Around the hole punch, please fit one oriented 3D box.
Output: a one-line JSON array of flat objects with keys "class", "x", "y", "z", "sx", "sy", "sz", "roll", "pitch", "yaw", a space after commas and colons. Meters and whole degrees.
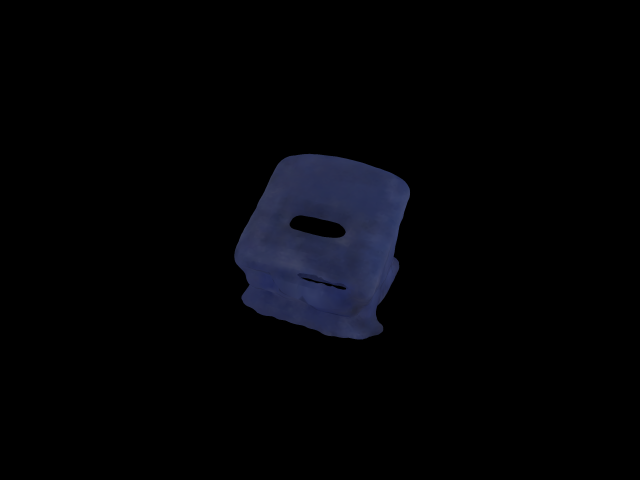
[{"class": "hole punch", "x": 0.004, "y": 0.001, "z": 0.400, "sx": 0.108, "sy": 0.091, "sz": 0.101, "roll": 13, "pitch": 38, "yaw": 18}]
